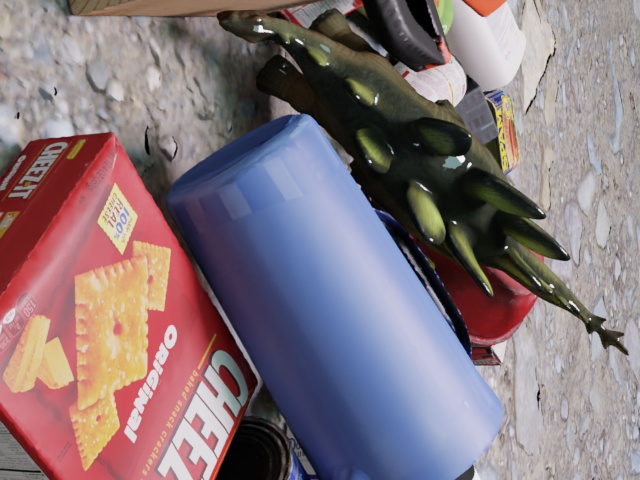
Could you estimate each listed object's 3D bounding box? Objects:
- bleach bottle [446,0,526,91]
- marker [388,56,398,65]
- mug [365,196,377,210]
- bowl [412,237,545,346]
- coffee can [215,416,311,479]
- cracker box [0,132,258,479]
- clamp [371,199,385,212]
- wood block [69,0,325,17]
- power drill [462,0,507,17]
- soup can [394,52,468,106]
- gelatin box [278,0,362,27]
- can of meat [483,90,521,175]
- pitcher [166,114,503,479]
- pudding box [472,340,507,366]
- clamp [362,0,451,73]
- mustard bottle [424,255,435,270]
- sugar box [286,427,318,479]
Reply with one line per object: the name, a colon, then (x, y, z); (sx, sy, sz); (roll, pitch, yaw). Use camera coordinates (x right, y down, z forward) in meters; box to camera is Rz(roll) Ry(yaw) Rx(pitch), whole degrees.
bleach bottle: (0.147, -0.285, 1.135); (0.250, 0.068, 0.102); (60, 37, -35)
marker: (0.090, -0.197, 1.066); (0.121, 0.020, 0.020); (-59, 136, -45)
mug: (-0.005, 0.001, 0.812); (0.093, 0.082, 0.117); (-7, 94, -61)
bowl: (0.159, 0.015, 0.999); (0.161, 0.055, 0.162); (17, 62, -35)
coffee can: (-0.040, 0.201, 0.711); (0.140, 0.103, 0.102); (65, 36, -34)
cracker box: (-0.126, 0.073, 0.600); (0.213, 0.072, 0.164); (64, 36, -36)
clamp: (0.079, 0.029, 1.004); (0.120, 0.039, 0.171); (20, 71, -49)
wood block: (-0.070, -0.200, 0.706); (0.205, 0.091, 0.090); (-20, 104, -59)
power drill: (0.095, -0.277, 0.943); (0.188, 0.057, 0.184); (50, 15, 32)
soup can: (0.084, -0.127, 0.980); (0.102, 0.069, 0.068); (-48, 129, -39)
gelatin box: (0.003, -0.207, 0.839); (0.073, 0.089, 0.030); (36, 32, -55)
can of meat: (0.184, -0.114, 1.190); (0.083, 0.058, 0.102); (-31, 115, -61)
pitcher: (0.011, 0.040, 0.696); (0.243, 0.145, 0.149); (60, -1, -13)
pudding box: (0.144, 0.071, 1.065); (0.039, 0.090, 0.113); (52, 44, -45)
clamp: (0.039, -0.195, 0.758); (0.210, 0.036, 0.164); (59, 33, -34)
mustard bottle: (0.026, 0.084, 0.853); (0.058, 0.096, 0.191); (42, 42, -3)
sugar box: (0.007, 0.236, 0.853); (0.093, 0.048, 0.176); (24, 63, -58)
